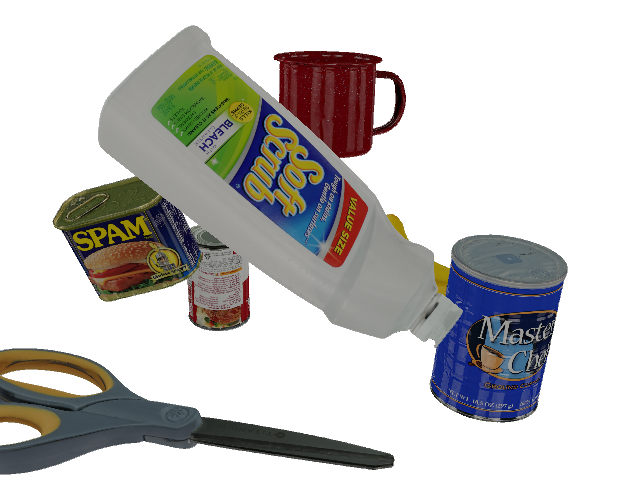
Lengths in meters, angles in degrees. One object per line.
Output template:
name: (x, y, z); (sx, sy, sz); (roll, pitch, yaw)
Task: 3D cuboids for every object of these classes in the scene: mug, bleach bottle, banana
mug: (0.017, -0.118, 0.923); (0.117, 0.081, 0.093); (-3, 16, -15)
bleach bottle: (-0.015, -0.025, 0.674); (0.251, 0.102, 0.068); (37, -32, 7)
banana: (0.103, 0.019, 1.192); (0.069, 0.037, 0.198); (2, 24, -32)

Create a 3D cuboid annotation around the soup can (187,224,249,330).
soup can: (-0.111, 0.037, 1.158); (0.068, 0.102, 0.068); (1, 25, -1)

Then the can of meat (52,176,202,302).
can of meat: (-0.161, -0.002, 0.905); (0.102, 0.084, 0.057); (-13, 31, 16)

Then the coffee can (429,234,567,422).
coffee can: (0.160, 0.078, 0.971); (0.103, 0.140, 0.103); (6, 23, -3)

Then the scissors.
scissors: (-0.079, 0.087, 0.459); (0.202, 0.016, 0.096); (14, 27, 26)
